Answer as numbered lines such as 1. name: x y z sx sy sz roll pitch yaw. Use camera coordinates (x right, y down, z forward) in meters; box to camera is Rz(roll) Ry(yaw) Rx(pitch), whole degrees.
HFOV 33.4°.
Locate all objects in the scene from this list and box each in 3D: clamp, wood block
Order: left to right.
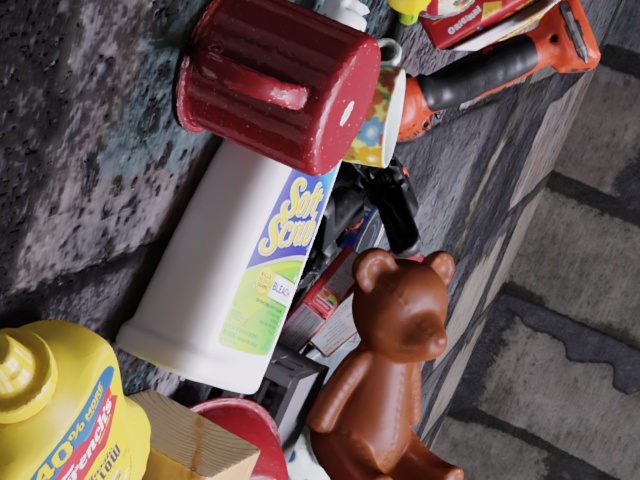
1. wood block: -0.127 0.211 0.673 0.206 0.090 0.090 -67 164 7
2. clamp: -0.005 0.001 0.823 0.165 0.036 0.209 -58 173 32
3. clamp: 0.049 -0.056 0.892 0.171 0.039 0.120 -78 145 -77

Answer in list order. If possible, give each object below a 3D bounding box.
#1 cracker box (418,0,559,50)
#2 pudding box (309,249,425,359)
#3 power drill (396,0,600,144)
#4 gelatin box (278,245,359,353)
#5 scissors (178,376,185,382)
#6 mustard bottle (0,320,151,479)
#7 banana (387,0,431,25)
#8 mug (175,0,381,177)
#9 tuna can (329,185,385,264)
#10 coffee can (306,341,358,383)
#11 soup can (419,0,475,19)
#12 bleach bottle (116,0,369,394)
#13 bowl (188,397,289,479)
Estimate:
1. cracker box: 0.175 -0.227 0.893 0.164 0.072 0.213 -29 180 23
2. pudding box: 0.044 0.055 1.032 0.114 0.039 0.089 -46 177 36
3. power drill: 0.128 -0.130 0.872 0.188 0.057 0.184 -23 180 10
4. gelatin box: 0.000 0.054 0.915 0.073 0.030 0.089 -49 178 -35
5. scissors: -0.046 0.001 0.755 0.202 0.016 0.096 -68 165 15
6. mustard bottle: -0.133 0.092 0.521 0.096 0.058 0.191 -57 163 -25
7. banana: 0.074 -0.213 0.618 0.069 0.037 0.198 -85 -166 -63
8. mug: -0.023 -0.085 0.565 0.093 0.081 0.117 -67 165 10
9. tuna can: 0.032 -0.005 0.979 0.086 0.034 0.086 -57 164 -28
10. coffee can: 0.030 0.167 1.117 0.103 0.103 0.140 -62 165 -10
11. soup can: 0.083 -0.214 0.749 0.068 0.068 0.102 -59 163 -21
12. bleach bottle: -0.032 -0.036 0.653 0.102 0.068 0.251 31 80 -61
13. bowl: -0.075 0.197 0.768 0.161 0.055 0.162 -22 125 -35
